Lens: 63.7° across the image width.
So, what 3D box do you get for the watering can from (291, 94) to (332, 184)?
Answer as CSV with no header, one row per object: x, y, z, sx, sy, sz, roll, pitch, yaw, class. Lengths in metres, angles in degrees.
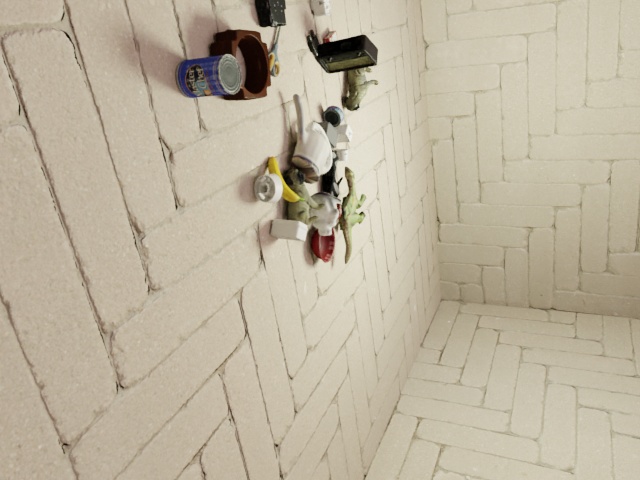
-0.048,-0.356,1.925,0.104,0.229,0.341,1,-33,31,watering can

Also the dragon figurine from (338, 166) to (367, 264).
0.116,-0.111,2.206,0.122,0.414,0.241,1,-11,16,dragon figurine

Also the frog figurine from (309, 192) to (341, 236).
0.006,-0.101,2.010,0.137,0.162,0.121,10,-17,13,frog figurine
